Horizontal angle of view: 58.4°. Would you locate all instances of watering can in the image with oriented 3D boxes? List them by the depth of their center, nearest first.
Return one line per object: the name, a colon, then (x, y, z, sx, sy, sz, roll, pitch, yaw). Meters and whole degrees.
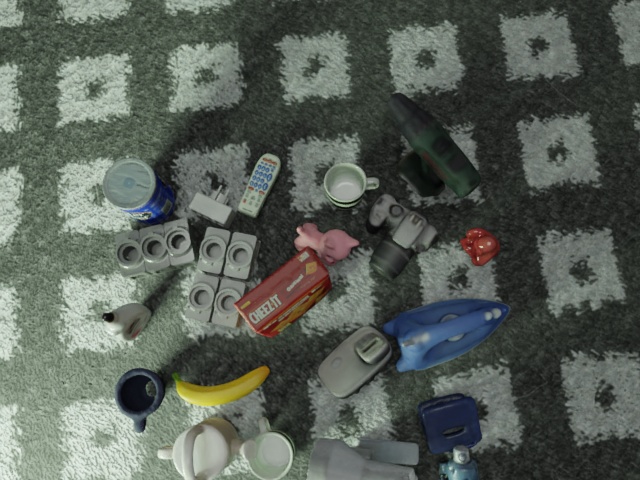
watering can: (-0.203, 0.377, 1.026, 0.173, 0.194, 0.101, -25, 79, -3)

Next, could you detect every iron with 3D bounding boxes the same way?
iron: (0.256, 0.163, 1.083, 0.258, 0.141, 0.118, -19, 79, -2)

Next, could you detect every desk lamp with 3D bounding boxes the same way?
desk lamp: (0.082, 0.408, 1.002, 0.203, 0.213, 0.118, 3, 79, 2)

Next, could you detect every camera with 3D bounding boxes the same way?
camera: (0.145, -0.001, 1.140, 0.143, 0.101, 0.137, 34, 82, 8)

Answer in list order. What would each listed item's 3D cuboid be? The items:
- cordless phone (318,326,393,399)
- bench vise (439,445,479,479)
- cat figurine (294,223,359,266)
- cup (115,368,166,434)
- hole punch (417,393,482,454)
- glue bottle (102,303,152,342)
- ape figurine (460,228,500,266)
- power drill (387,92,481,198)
cordless phone: (0.068, 0.226, 1.053, 0.147, 0.185, 0.094, -44, 80, -7)
bench vise: (0.252, 0.473, 0.981, 0.121, 0.220, 0.207, -25, 79, -3)
cat figurine: (0.010, 0.004, 1.134, 0.127, 0.118, 0.067, 25, 80, 7)
cup: (-0.332, 0.304, 1.095, 0.091, 0.095, 0.118, -5, 78, 1)
hole punch: (0.247, 0.346, 1.072, 0.108, 0.091, 0.101, -16, 78, -1)
glue bottle: (-0.376, 0.153, 1.087, 0.037, 0.173, 0.078, 27, 81, 7)
ape figurine: (0.323, 0.012, 1.136, 0.076, 0.092, 0.078, 7, 79, 3)
power drill: (0.207, -0.165, 1.116, 0.076, 0.208, 0.229, -43, 80, -6)
